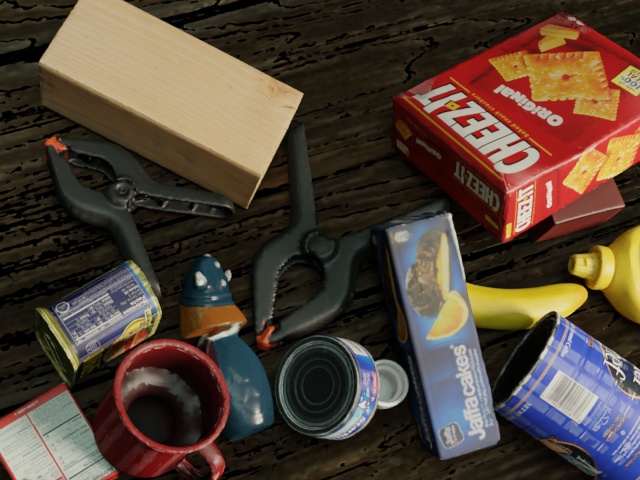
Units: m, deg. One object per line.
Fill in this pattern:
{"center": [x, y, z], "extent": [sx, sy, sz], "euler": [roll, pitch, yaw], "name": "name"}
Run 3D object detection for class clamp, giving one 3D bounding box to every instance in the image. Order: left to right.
{"center": [-0.162, -0.038, 0.930], "extent": [0.171, 0.039, 0.120], "euler": [44, 55, 7], "name": "clamp"}
{"center": [-0.006, 0.001, 0.948], "extent": [0.165, 0.036, 0.210], "euler": [34, 72, 13], "name": "clamp"}

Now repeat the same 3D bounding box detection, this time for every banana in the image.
{"center": [0.149, 0.048, 0.967], "extent": [0.197, 0.037, 0.069], "euler": [16, 69, -6], "name": "banana"}

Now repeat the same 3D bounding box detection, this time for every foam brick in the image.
{"center": [0.235, -0.037, 1.007], "extent": [0.078, 0.051, 0.053], "euler": [-13, 73, -17], "name": "foam brick"}

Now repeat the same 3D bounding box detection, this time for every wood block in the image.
{"center": [-0.132, -0.123, 0.937], "extent": [0.206, 0.090, 0.090], "euler": [27, 68, -3], "name": "wood block"}

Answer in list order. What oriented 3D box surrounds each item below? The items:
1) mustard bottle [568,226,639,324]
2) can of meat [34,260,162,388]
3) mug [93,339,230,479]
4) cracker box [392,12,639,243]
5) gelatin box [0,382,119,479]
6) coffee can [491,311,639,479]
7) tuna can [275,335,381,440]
{"center": [0.325, 0.035, 0.998], "extent": [0.191, 0.058, 0.096], "euler": [8, 69, -9], "name": "mustard bottle"}
{"center": [-0.178, 0.067, 0.857], "extent": [0.083, 0.102, 0.057], "euler": [-32, 82, -22], "name": "can of meat"}
{"center": [-0.120, 0.145, 0.836], "extent": [0.117, 0.082, 0.093], "euler": [46, 49, 3], "name": "mug"}
{"center": [0.198, -0.112, 0.979], "extent": [0.213, 0.072, 0.164], "euler": [-28, 50, -20], "name": "cracker box"}
{"center": [-0.214, 0.171, 0.851], "extent": [0.073, 0.030, 0.089], "euler": [-31, 82, -21], "name": "gelatin box"}
{"center": [0.231, 0.142, 0.917], "extent": [0.140, 0.103, 0.102], "euler": [34, 68, 1], "name": "coffee can"}
{"center": [0.005, 0.122, 0.886], "extent": [0.086, 0.033, 0.086], "euler": [-9, 73, 32], "name": "tuna can"}
